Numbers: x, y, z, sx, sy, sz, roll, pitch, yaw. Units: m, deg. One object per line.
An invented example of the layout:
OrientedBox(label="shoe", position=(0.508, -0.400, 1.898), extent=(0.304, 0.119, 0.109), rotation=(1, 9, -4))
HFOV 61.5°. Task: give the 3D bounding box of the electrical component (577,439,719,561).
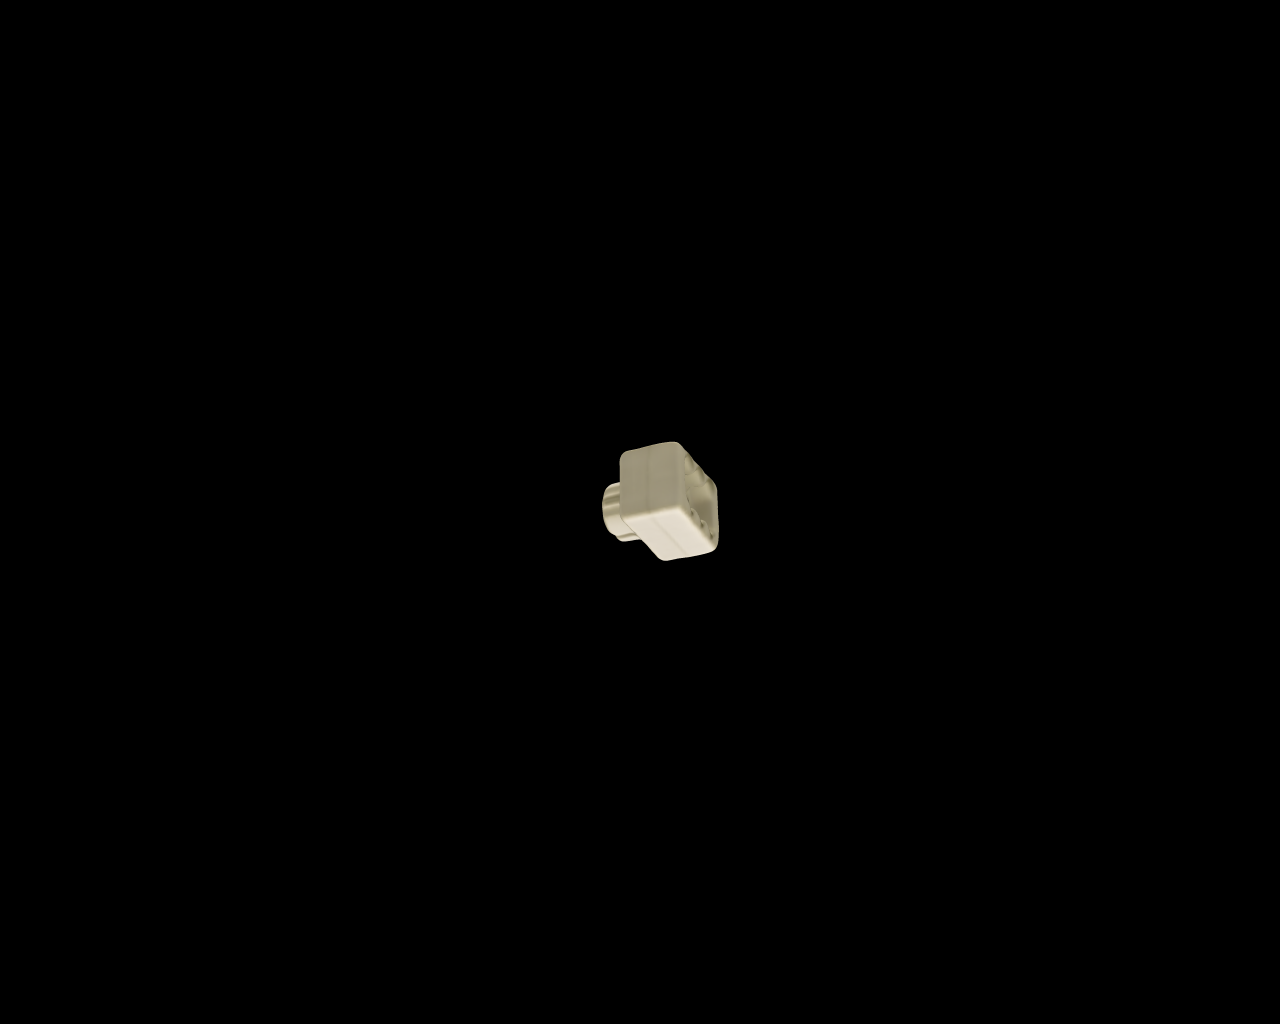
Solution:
OrientedBox(label="electrical component", position=(0.001, -0.003, 0.650), extent=(0.077, 0.047, 0.065), rotation=(-11, -29, 21))
